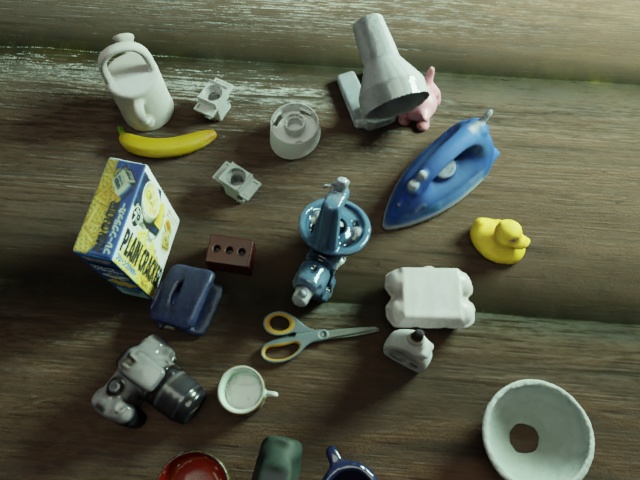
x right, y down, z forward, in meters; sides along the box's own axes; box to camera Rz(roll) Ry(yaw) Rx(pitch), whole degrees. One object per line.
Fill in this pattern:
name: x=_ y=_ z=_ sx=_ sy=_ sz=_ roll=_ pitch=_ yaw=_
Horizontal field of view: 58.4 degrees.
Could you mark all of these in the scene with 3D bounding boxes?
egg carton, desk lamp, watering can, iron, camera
egg carton: x=0.184 y=0.098 z=0.966 sx=0.150 sy=0.069 sz=0.107 roll=0 pitch=69 yaw=0
desk lamp: x=0.104 y=-0.287 z=1.037 sx=0.118 sy=0.213 sz=0.203 roll=-18 pitch=70 yaw=-7
watering can: x=-0.345 y=-0.299 z=1.052 sx=0.101 sy=0.194 sz=0.172 roll=-36 pitch=73 yaw=-13
iron: x=0.210 y=-0.125 z=1.013 sx=0.258 sy=0.141 sz=0.118 roll=-42 pitch=74 yaw=-14
camera: x=-0.260 y=0.238 z=0.894 sx=0.136 sy=0.101 sz=0.143 roll=33 pitch=72 yaw=12

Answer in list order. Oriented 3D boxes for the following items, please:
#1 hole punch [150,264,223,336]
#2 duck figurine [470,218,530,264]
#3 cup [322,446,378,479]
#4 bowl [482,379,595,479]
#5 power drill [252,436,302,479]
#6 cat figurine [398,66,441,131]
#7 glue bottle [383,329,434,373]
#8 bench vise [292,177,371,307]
hole punch: x=-0.227 y=0.098 z=0.954 sx=0.101 sy=0.091 sz=0.109 roll=17 pitch=70 yaw=7
duck figurine: x=0.317 y=-0.009 z=0.999 sx=0.104 sy=0.086 sz=0.077 roll=34 pitch=73 yaw=12
cup: x=0.037 y=0.365 z=0.849 sx=0.092 sy=0.095 sz=0.117 roll=-24 pitch=71 yaw=-9
bowl: x=0.325 y=0.304 z=0.883 sx=0.167 sy=0.075 sz=0.167 roll=0 pitch=69 yaw=0
power drill: x=-0.066 y=0.389 z=0.778 sx=0.075 sy=0.208 sz=0.230 roll=7 pitch=69 yaw=3
cat figurine: x=0.193 y=-0.268 z=1.081 sx=0.067 sy=0.118 sz=0.128 roll=20 pitch=70 yaw=8
glue bottle: x=0.142 y=0.163 z=0.885 sx=0.078 sy=0.173 sz=0.037 roll=29 pitch=72 yaw=11
bench vise: x=0.020 y=0.005 z=0.921 sx=0.121 sy=0.220 sz=0.207 roll=6 pitch=69 yaw=3
